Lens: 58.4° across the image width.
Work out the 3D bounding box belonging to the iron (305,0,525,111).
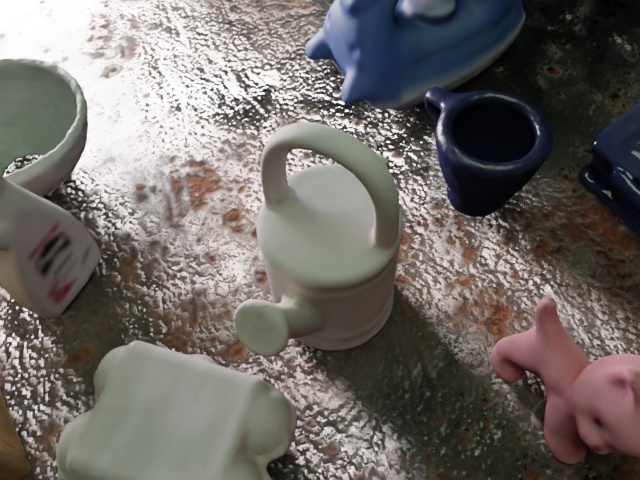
[{"bbox_3d":[0.116,-0.238,0.574,0.258,0.141,0.118,-26,60,-13],"label":"iron"}]

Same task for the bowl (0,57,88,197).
[{"bbox_3d":[-0.290,-0.088,0.534,0.167,0.075,0.167,-1,58,2],"label":"bowl"}]

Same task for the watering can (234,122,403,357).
[{"bbox_3d":[0.006,0.002,0.395,0.101,0.194,0.173,5,58,6],"label":"watering can"}]

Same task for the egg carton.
[{"bbox_3d":[-0.095,0.132,0.390,0.150,0.069,0.107,14,59,11],"label":"egg carton"}]

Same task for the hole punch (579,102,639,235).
[{"bbox_3d":[0.298,-0.067,0.488,0.101,0.091,0.108,-28,61,-14],"label":"hole punch"}]

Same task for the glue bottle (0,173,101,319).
[{"bbox_3d":[-0.222,-0.010,0.423,0.037,0.173,0.078,16,60,12],"label":"glue bottle"}]

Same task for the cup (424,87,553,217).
[{"bbox_3d":[0.131,-0.072,0.495,0.092,0.095,0.117,-37,63,-19],"label":"cup"}]

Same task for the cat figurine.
[{"bbox_3d":[0.181,0.093,0.375,0.067,0.118,0.127,-26,60,-13],"label":"cat figurine"}]
